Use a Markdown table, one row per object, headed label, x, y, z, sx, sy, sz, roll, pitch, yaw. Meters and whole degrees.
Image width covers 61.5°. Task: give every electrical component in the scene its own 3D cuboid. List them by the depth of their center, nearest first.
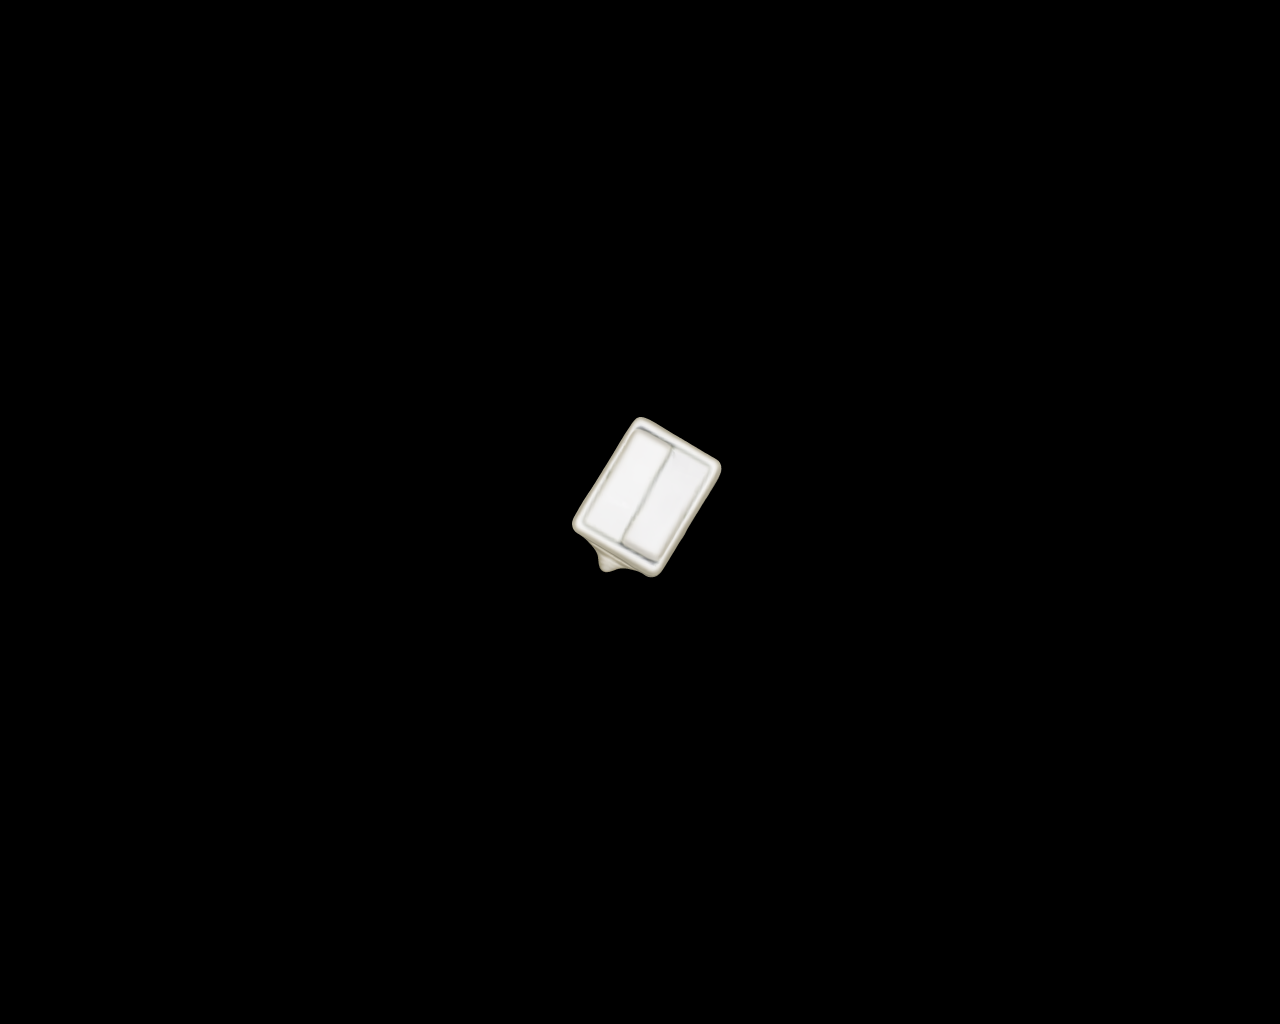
| label | x | y | z | sx | sy | sz | roll | pitch | yaw |
| --- | --- | --- | --- | --- | --- | --- | --- | --- | --- |
| electrical component | 0.001 | -0.003 | 0.650 | 0.062 | 0.096 | 0.061 | 32 | -4 | 2 |
